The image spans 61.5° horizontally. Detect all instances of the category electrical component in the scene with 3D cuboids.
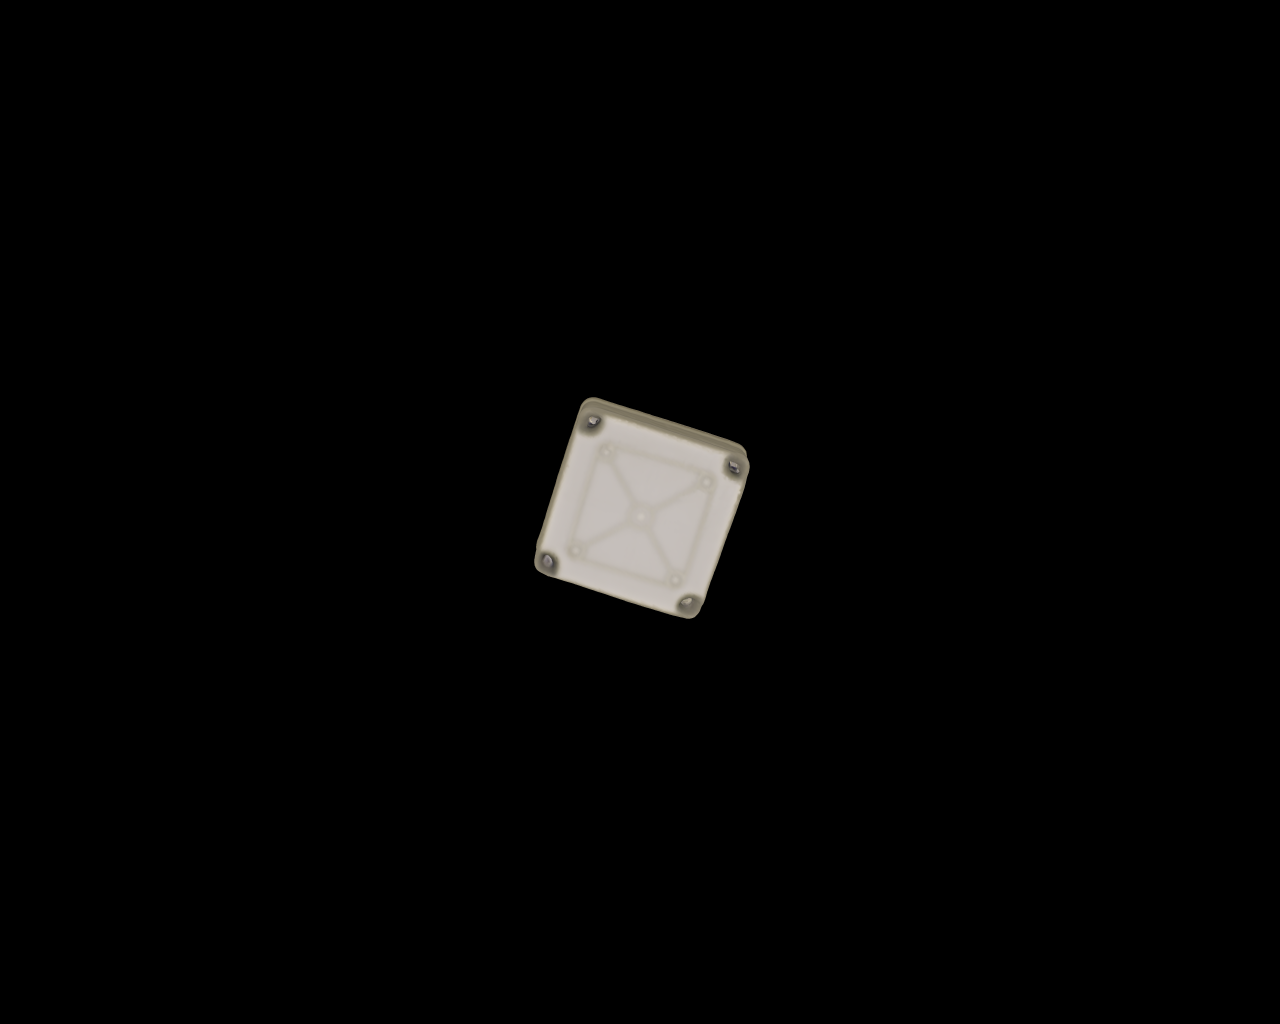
[{"bbox_3d":[0.001,-0.003,0.650,0.109,0.108,0.056,18,11,-4],"label":"electrical component"}]
